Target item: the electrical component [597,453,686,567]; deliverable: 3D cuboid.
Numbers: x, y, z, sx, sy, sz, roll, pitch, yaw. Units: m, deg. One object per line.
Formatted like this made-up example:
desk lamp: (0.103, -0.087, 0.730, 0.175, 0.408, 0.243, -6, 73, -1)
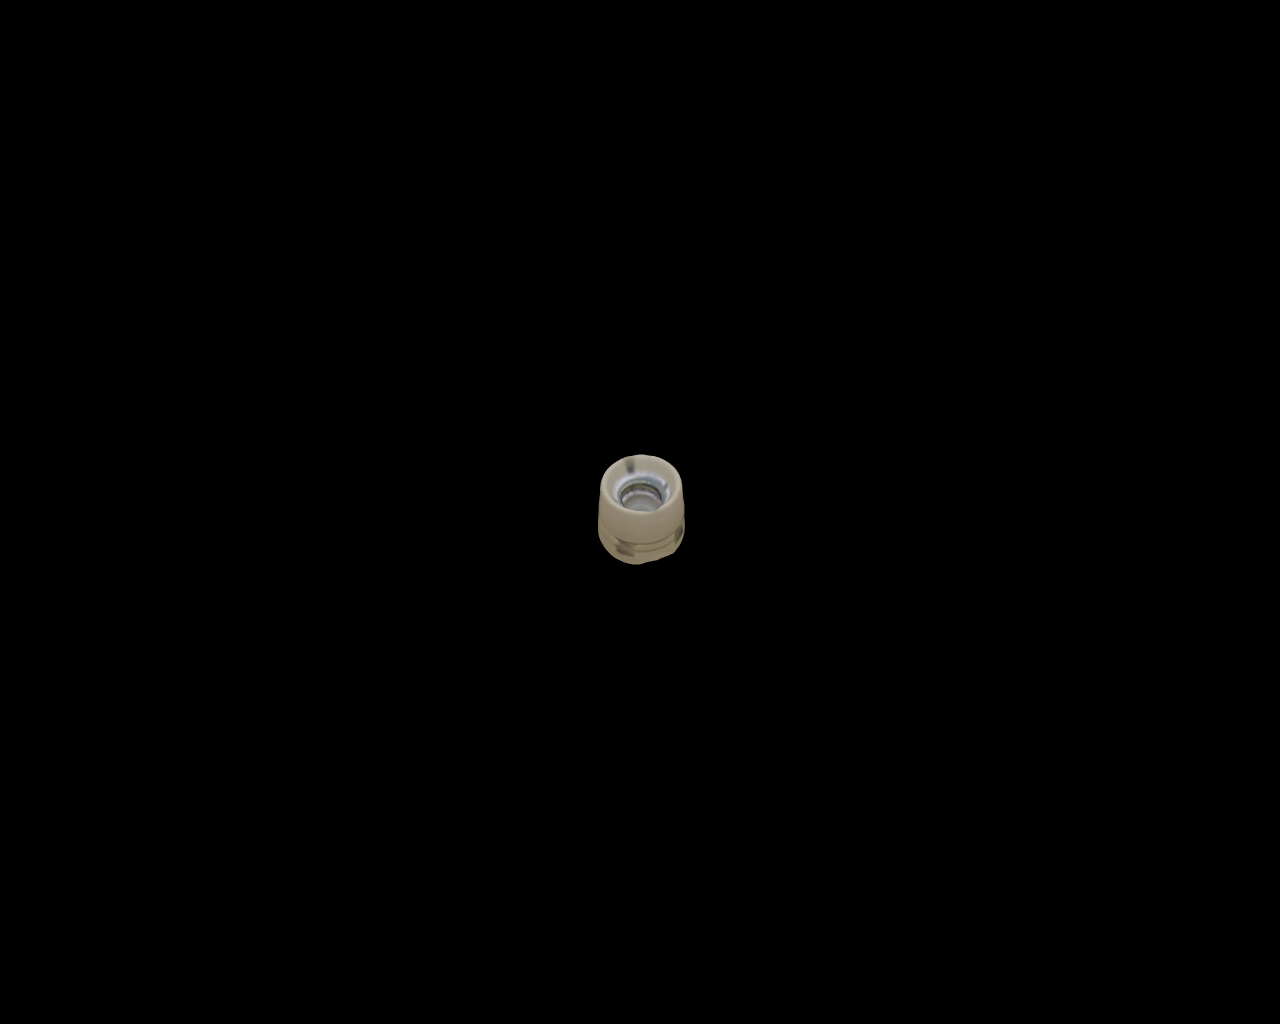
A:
electrical component: (0.001, -0.003, 0.650, 0.055, 0.055, 0.047, 0, -39, 0)
